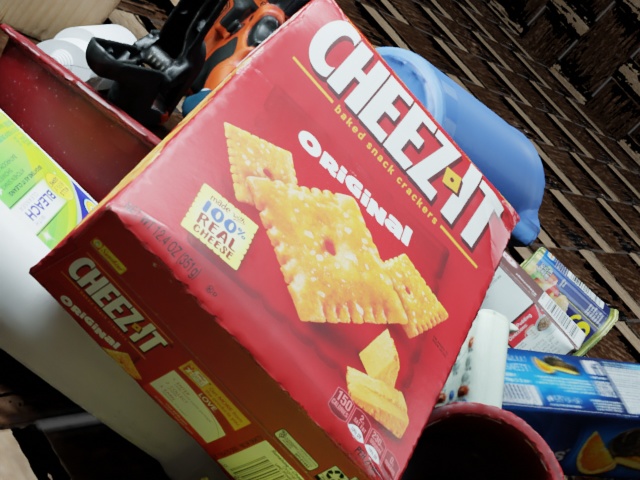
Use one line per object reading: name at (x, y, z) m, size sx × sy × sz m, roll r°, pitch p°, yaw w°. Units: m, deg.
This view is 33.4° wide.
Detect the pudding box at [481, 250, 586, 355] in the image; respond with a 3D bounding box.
pudding box at (0.129, 0.065, 0.811) m, size 0.113 × 0.090 × 0.039 m, roll 48°, pitch 23°, yaw 8°

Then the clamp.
clamp at (-0.109, -0.112, 0.683) m, size 0.120 × 0.172 × 0.039 m, roll -36°, pitch 81°, yaw -29°

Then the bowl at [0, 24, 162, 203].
bowl at (-0.119, -0.045, 0.577) m, size 0.162 × 0.055 × 0.162 m, roll 37°, pitch 0°, yaw 0°

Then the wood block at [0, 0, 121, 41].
wood block at (-0.150, -0.238, 0.712) m, size 0.090 × 0.206 × 0.090 m, roll 18°, pitch 33°, yaw -49°

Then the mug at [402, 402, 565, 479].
mug at (0.055, 0.138, 0.535) m, size 0.117 × 0.081 × 0.093 m, roll -11°, pitch 71°, yaw -14°

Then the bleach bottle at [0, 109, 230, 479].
bleach bottle at (-0.098, 0.036, 0.498) m, size 0.250 × 0.068 × 0.102 m, roll 42°, pitch 18°, yaw -13°

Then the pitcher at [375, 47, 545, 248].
pitcher at (0.084, -0.076, 0.889) m, size 0.242 × 0.149 × 0.145 m, roll 25°, pitch 63°, yaw -61°

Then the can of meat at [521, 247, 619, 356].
can of meat at (0.179, 0.068, 0.880) m, size 0.084 × 0.102 × 0.057 m, roll 44°, pitch 20°, yaw 6°

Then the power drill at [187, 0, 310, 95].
power drill at (-0.042, -0.131, 0.766) m, size 0.057 × 0.185 × 0.187 m, roll 32°, pitch 34°, yaw -24°

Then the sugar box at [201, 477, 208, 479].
sugar box at (-0.035, 0.173, 0.375) m, size 0.093 × 0.048 × 0.176 m, roll 39°, pitch 21°, yaw -13°

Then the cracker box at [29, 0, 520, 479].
cracker box at (-0.003, 0.001, 0.493) m, size 0.164 × 0.072 × 0.213 m, roll 48°, pitch 41°, yaw -11°

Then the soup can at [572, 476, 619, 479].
soup can at (0.216, 0.156, 0.828) m, size 0.068 × 0.069 × 0.102 m, roll 26°, pitch 27°, yaw -38°
